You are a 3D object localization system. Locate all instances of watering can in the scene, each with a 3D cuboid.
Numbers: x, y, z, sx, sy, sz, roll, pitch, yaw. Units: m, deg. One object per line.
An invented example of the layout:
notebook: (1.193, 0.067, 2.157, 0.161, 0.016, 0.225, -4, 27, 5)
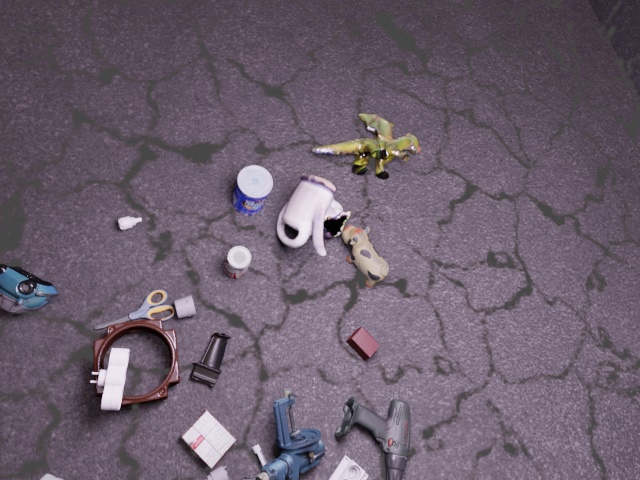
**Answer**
watering can: (-0.024, -0.074, 1.452, 0.103, 0.350, 0.225, 27, 88, -29)

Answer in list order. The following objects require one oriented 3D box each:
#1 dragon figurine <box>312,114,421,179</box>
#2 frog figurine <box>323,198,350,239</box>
dragon figurine: (0.172, -0.345, 1.772, 0.409, 0.119, 0.249, 12, 49, -15)
frog figurine: (0.005, -0.081, 1.608, 0.138, 0.120, 0.162, -32, 45, -16)
